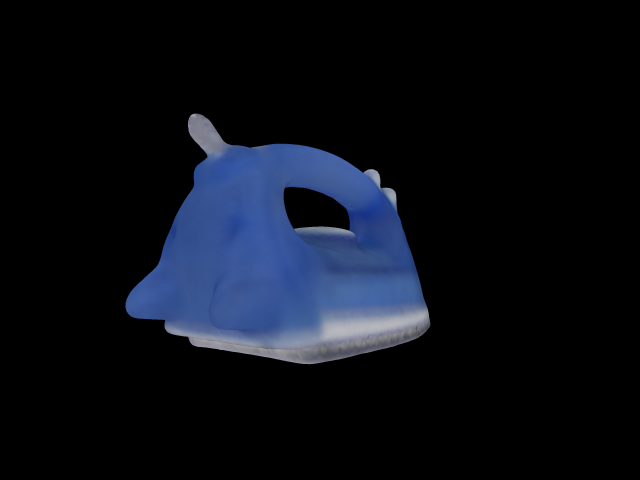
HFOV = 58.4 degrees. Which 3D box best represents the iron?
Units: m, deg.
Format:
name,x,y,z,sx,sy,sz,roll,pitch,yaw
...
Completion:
name,x,y,z,sx,sy,sz,roll,pitch,yaw
iron,0.004,0.001,0.400,0.118,0.141,0.259,0,0,40
